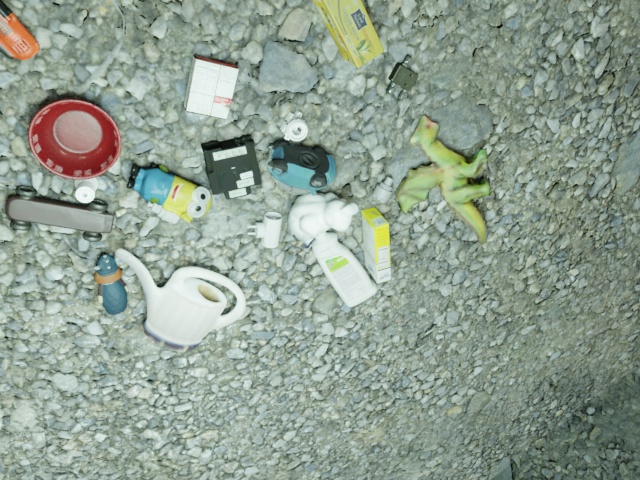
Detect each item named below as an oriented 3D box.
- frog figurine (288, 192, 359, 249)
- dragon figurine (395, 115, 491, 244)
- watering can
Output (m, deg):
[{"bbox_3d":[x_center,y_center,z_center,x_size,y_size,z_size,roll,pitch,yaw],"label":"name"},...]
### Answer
[{"bbox_3d":[0.004,-0.060,1.190,0.139,0.157,0.122,-39,98,-34],"label":"frog figurine"},{"bbox_3d":[0.314,-0.130,1.328,0.242,0.125,0.402,-10,121,5],"label":"dragon figurine"},{"bbox_3d":[-0.347,0.146,1.212,0.345,0.106,0.222,24,109,-31],"label":"watering can"}]
